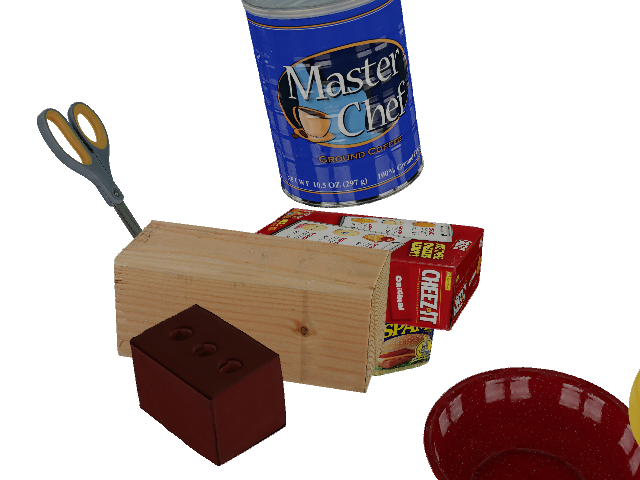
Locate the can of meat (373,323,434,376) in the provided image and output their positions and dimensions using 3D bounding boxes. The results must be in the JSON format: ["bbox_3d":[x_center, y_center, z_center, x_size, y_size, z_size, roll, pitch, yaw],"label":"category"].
[{"bbox_3d":[0.092,0.113,1.316,0.101,0.084,0.057,-8,29,-25],"label":"can of meat"}]

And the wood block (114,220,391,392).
[{"bbox_3d":[-0.054,0.051,0.869,0.206,0.091,0.090,8,24,11],"label":"wood block"}]

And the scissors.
[{"bbox_3d":[-0.211,-0.062,1.092,0.016,0.201,0.096,-27,27,27],"label":"scissors"}]

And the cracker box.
[{"bbox_3d":[0.043,0.026,1.066,0.214,0.072,0.164,7,16,17],"label":"cracker box"}]

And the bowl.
[{"bbox_3d":[0.154,0.164,0.769,0.162,0.055,0.162,-1,35,0],"label":"bowl"}]

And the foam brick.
[{"bbox_3d":[-0.065,0.083,0.618,0.052,0.051,0.078,-28,40,-37],"label":"foam brick"}]

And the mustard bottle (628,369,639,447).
[{"bbox_3d":[0.217,0.102,0.565,0.096,0.058,0.191,-3,36,1],"label":"mustard bottle"}]

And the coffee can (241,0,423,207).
[{"bbox_3d":[0.011,-0.108,0.718,0.103,0.140,0.103,-8,30,5],"label":"coffee can"}]
